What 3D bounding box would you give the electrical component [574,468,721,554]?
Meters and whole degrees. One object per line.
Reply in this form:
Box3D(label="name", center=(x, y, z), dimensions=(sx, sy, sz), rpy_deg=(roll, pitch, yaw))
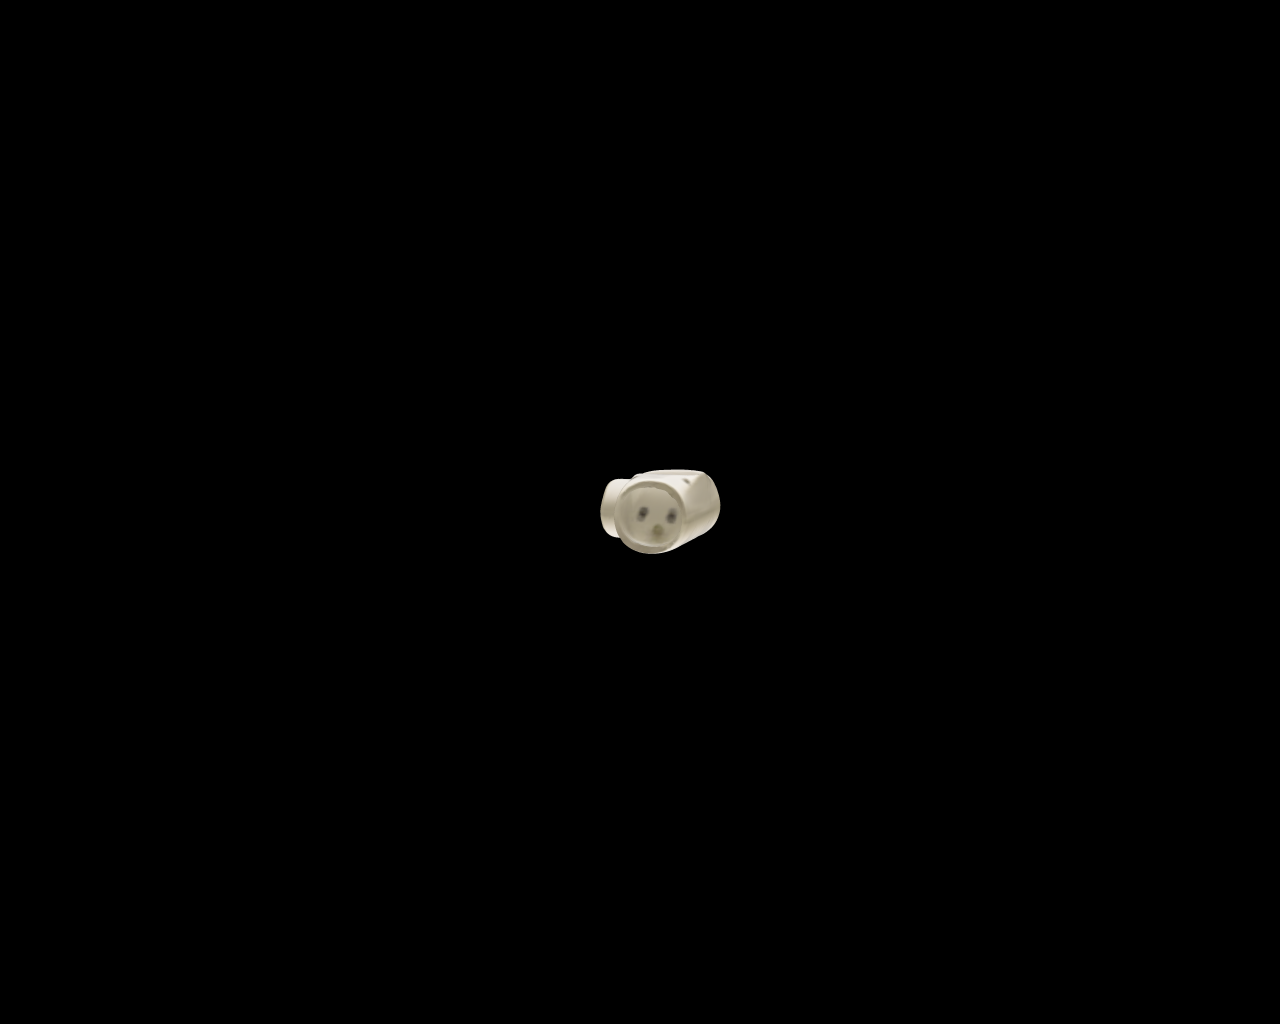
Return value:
Box3D(label="electrical component", center=(0.001, -0.003, 0.650), dimensions=(0.079, 0.043, 0.077), rpy_deg=(3, 8, 19))
